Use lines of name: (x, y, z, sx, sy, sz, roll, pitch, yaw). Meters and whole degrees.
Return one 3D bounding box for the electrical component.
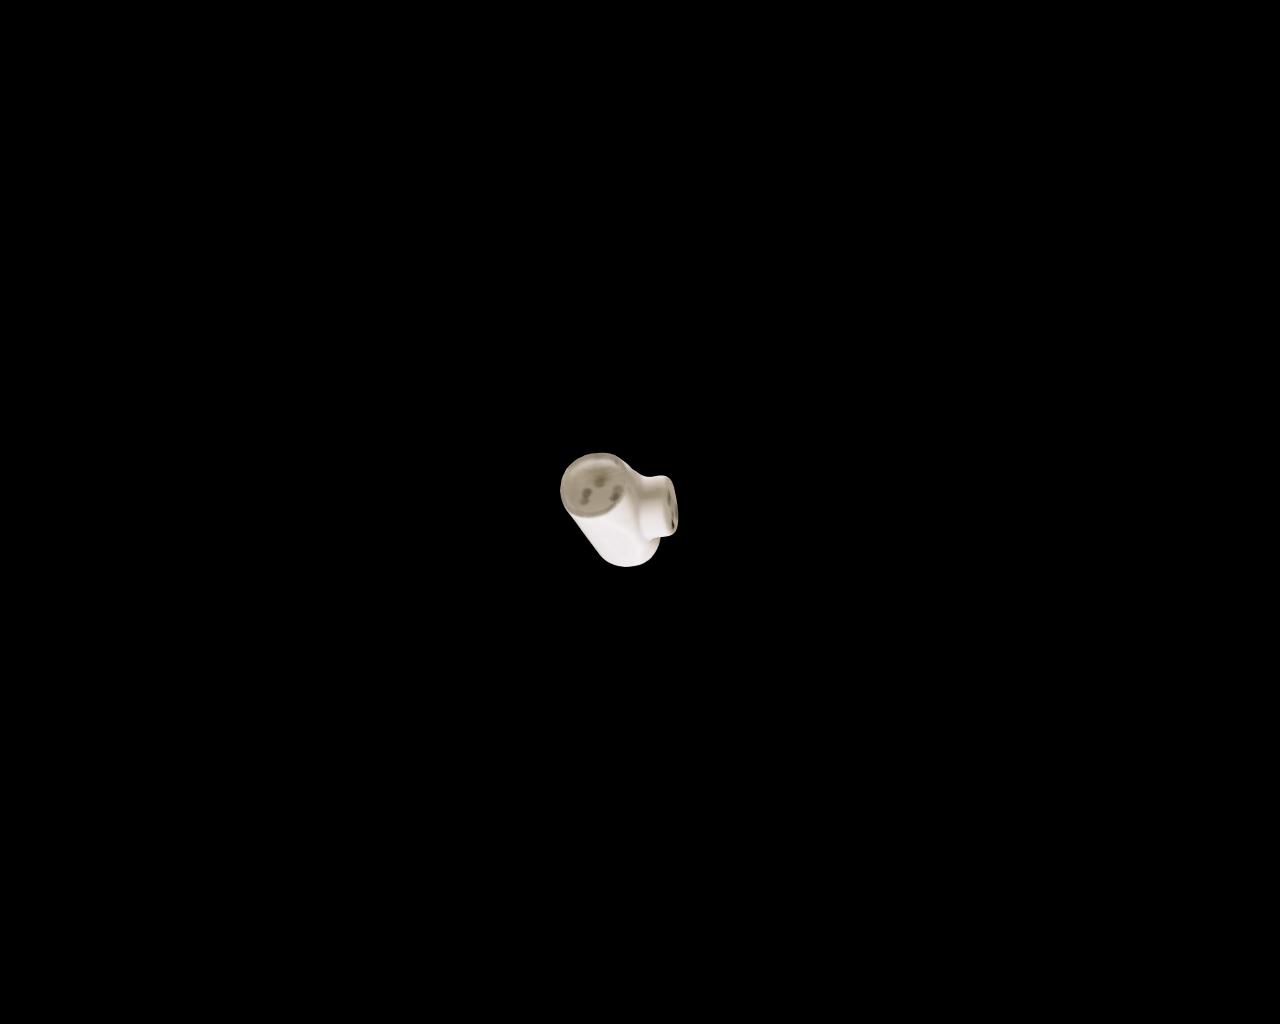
electrical component: (0.001, -0.003, 0.650, 0.079, 0.044, 0.077, -7, -27, 14)
